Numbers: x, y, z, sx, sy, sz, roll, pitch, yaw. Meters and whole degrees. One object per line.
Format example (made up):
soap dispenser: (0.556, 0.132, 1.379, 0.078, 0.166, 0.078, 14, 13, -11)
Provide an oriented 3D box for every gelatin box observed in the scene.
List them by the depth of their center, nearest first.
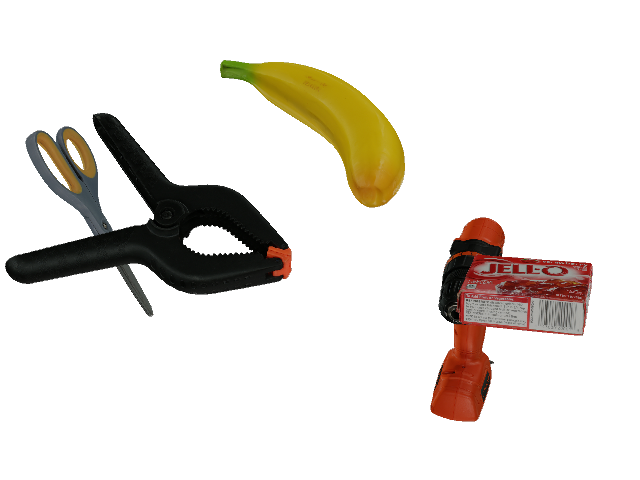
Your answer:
gelatin box: (0.149, 0.037, 0.772, 0.089, 0.030, 0.073, 5, 21, 17)

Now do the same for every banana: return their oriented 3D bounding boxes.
banana: (0.007, -0.070, 0.667, 0.069, 0.037, 0.198, -17, 35, -24)

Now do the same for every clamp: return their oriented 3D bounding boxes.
clamp: (-0.120, -0.020, 0.836, 0.210, 0.164, 0.036, 11, -31, 6)

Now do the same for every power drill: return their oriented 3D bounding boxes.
power drill: (0.151, 0.090, 1.099, 0.057, 0.188, 0.184, 11, 28, 15)

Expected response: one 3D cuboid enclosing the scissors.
scissors: (-0.209, -0.028, 1.018, 0.016, 0.201, 0.096, -24, 26, 21)
